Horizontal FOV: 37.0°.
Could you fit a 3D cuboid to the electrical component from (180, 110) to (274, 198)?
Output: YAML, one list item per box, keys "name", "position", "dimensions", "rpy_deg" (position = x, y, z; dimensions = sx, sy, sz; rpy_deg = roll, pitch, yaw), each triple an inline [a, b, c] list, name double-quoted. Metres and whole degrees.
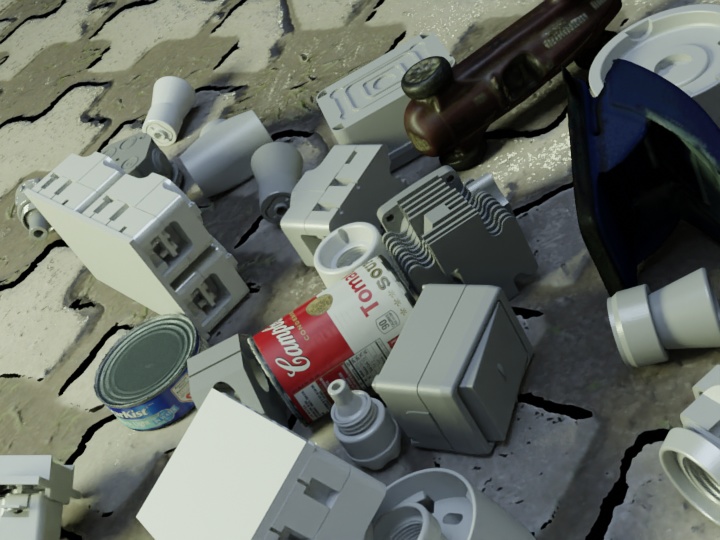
- name: "electrical component"
  position: [-0.122, -0.111, 0.967]
  dimensions: [0.077, 0.043, 0.079]
  rpy_deg: [-34, 36, -2]

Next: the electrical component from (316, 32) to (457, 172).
- name: "electrical component"
  position: [0.031, -0.131, 0.868]
  dimensions: [0.113, 0.057, 0.078]
  rpy_deg: [-29, 36, 4]

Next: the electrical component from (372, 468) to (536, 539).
- name: "electrical component"
  position: [0.037, 0.153, 0.550]
  dimensions: [0.099, 0.064, 0.099]
  rpy_deg: [-33, 27, 19]

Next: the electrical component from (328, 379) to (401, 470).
- name: "electrical component"
  position: [-0.001, 0.088, 0.634]
  dimensions: [0.035, 0.061, 0.035]
  rpy_deg: [-20, 36, 16]

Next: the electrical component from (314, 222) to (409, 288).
- name: "electrical component"
  position: [0.000, 0.000, 0.747]
  dimensions: [0.055, 0.047, 0.055]
  rpy_deg: [-20, 38, 16]

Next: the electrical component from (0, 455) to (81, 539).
- name: "electrical component"
  position: [-0.217, 0.156, 0.704]
  dimensions: [0.042, 0.081, 0.063]
  rpy_deg: [-2, 71, 5]

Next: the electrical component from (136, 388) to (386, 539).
- name: "electrical component"
  position: [-0.056, 0.129, 0.586]
  dimensions: [0.089, 0.062, 0.150]
  rpy_deg: [-60, 24, -9]

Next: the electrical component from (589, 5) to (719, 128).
- name: "electrical component"
  position: [0.215, -0.120, 0.719]
  dimensions: [0.108, 0.060, 0.108]
  rpy_deg: [-20, 38, 16]

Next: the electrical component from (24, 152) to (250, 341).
- name: "electrical component"
  position: [-0.177, -0.026, 0.856]
  dimensions: [0.060, 0.105, 0.186]
  rpy_deg: [-47, 39, -19]

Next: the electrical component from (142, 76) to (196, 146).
- name: "electrical component"
  position: [-0.193, -0.156, 1.073]
  dimensions: [0.044, 0.044, 0.065]
  rpy_deg: [-12, 46, 25]

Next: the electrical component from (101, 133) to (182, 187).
- name: "electrical component"
  position: [-0.210, -0.084, 0.993]
  dimensions: [0.080, 0.051, 0.080]
  rpy_deg: [-20, 38, 16]

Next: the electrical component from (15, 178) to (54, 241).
- name: "electrical component"
  position: [-0.309, -0.055, 1.039]
  dimensions: [0.048, 0.048, 0.062]
  rpy_deg: [-25, 44, 10]

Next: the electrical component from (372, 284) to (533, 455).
- name: "electrical component"
  position: [0.062, 0.052, 0.630]
  dimensions: [0.061, 0.061, 0.096]
  rpy_deg: [1, 47, 37]

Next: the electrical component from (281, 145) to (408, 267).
- name: "electrical component"
  position: [-0.014, -0.048, 0.810]
  dimensions: [0.056, 0.050, 0.089]
  rpy_deg: [5, 50, 39]

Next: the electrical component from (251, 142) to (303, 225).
- name: "electrical component"
  position: [-0.066, -0.069, 0.881]
  dimensions: [0.044, 0.044, 0.065]
  rpy_deg: [-23, 42, 12]

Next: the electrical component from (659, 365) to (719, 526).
- name: "electrical component"
  position: [0.181, 0.086, 0.510]
  dimensions: [0.057, 0.058, 0.078]
  rpy_deg: [-38, 37, -13]

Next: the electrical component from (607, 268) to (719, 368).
- name: "electrical component"
  position: [0.170, 0.027, 0.595]
  dimensions: [0.055, 0.045, 0.045]
  rpy_deg: [-17, 39, 20]
